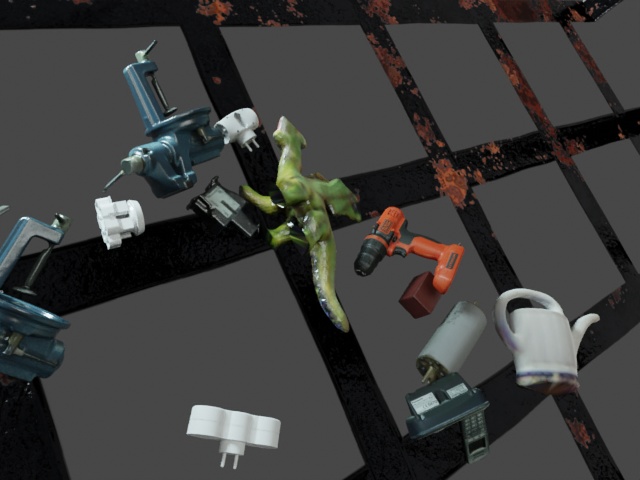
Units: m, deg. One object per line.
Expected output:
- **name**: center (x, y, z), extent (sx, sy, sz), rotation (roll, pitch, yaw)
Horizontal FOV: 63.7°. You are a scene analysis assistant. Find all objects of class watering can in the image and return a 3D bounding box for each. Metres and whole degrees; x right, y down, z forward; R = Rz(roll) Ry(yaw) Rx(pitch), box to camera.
- **watering can**: center (0.518, 0.227, 1.133), extent (0.346, 0.102, 0.229), rotation (14, 62, -24)

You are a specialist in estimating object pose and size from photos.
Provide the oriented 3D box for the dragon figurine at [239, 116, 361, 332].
- **dragon figurine**: center (0.003, -0.049, 0.975), extent (0.246, 0.120, 0.412), rotation (-25, 82, -44)
